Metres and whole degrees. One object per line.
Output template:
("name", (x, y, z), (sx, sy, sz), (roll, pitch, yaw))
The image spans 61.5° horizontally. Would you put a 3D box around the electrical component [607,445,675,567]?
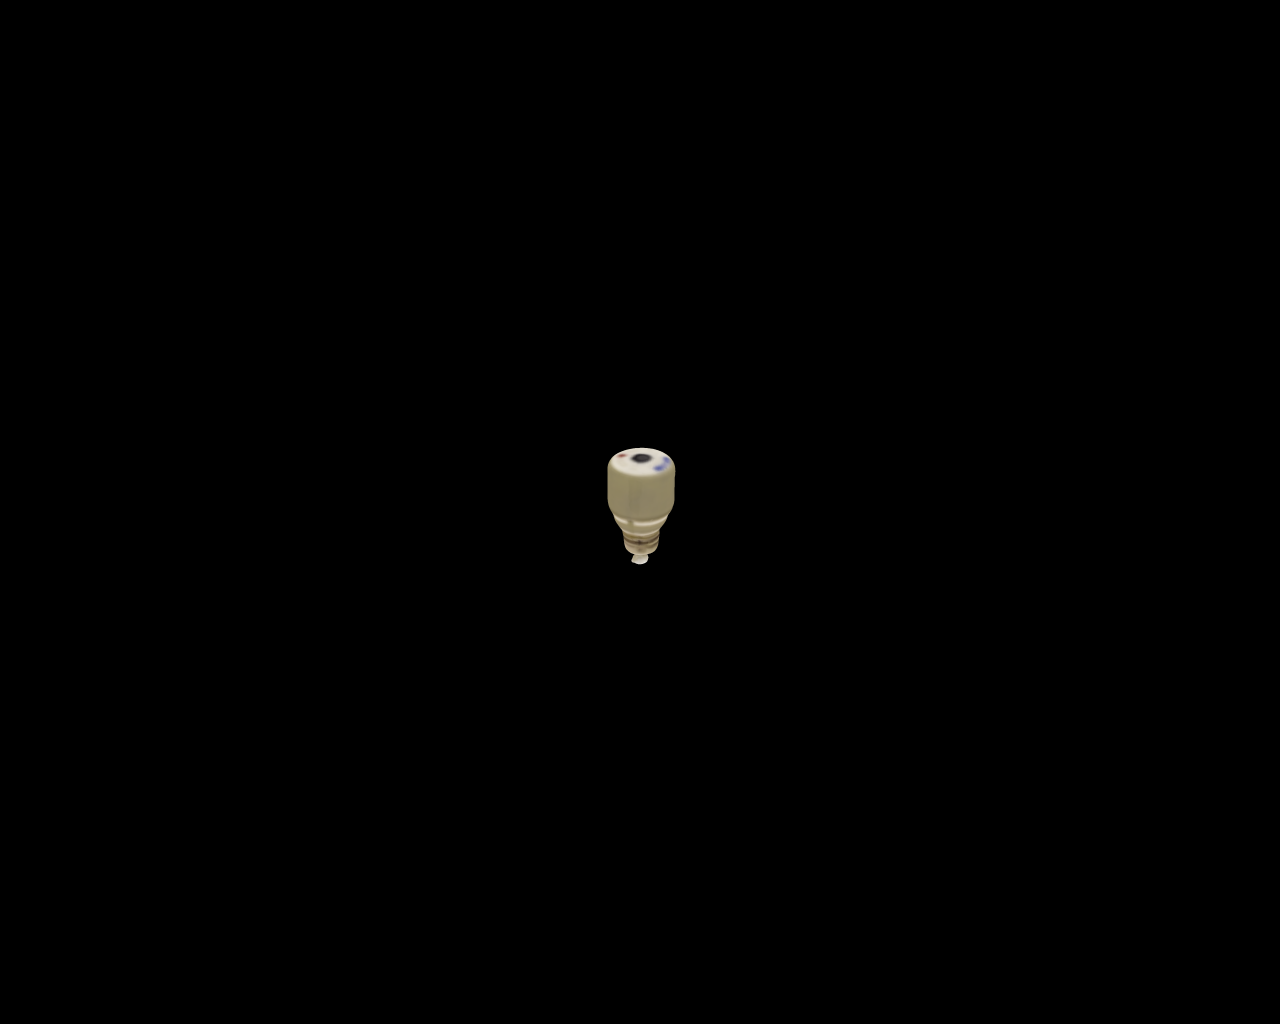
("electrical component", (0.001, -0.003, 0.650), (0.040, 0.078, 0.040), (0, 29, 0))
